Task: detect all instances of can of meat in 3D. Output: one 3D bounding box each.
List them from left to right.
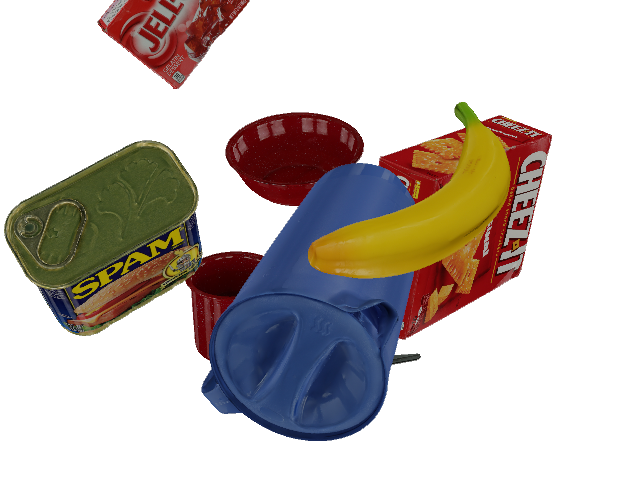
[{"bbox_3d":[-0.117,0.002,0.606,0.102,0.057,0.084,-30,-20,-15],"label":"can of meat"}]

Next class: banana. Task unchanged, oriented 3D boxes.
[{"bbox_3d":[0.070,-0.021,0.667,0.070,0.037,0.197,27,44,20],"label":"banana"}]

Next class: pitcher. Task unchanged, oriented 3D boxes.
[{"bbox_3d":[0.003,0.040,0.862,0.149,0.145,0.242,11,32,10],"label":"pitcher"}]

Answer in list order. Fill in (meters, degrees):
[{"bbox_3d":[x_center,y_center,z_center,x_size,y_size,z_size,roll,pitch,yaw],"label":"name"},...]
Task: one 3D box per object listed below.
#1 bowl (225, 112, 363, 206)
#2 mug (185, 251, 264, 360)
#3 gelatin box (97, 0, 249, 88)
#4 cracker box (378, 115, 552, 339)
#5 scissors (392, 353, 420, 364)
[{"bbox_3d":[-0.030,-0.088,1.255,0.162,0.055,0.162,-2,36,1],"label":"bowl"},{"bbox_3d":[-0.076,0.072,1.032,0.093,0.081,0.117,-22,35,-35],"label":"mug"},{"bbox_3d":[-0.109,-0.170,0.792,0.073,0.089,0.030,37,5,-32],"label":"gelatin box"},{"bbox_3d":[0.130,-0.017,1.019,0.072,0.164,0.213,26,31,32],"label":"cracker box"},{"bbox_3d":[0.024,0.153,1.206,0.201,0.016,0.096,1,24,-8],"label":"scissors"}]
